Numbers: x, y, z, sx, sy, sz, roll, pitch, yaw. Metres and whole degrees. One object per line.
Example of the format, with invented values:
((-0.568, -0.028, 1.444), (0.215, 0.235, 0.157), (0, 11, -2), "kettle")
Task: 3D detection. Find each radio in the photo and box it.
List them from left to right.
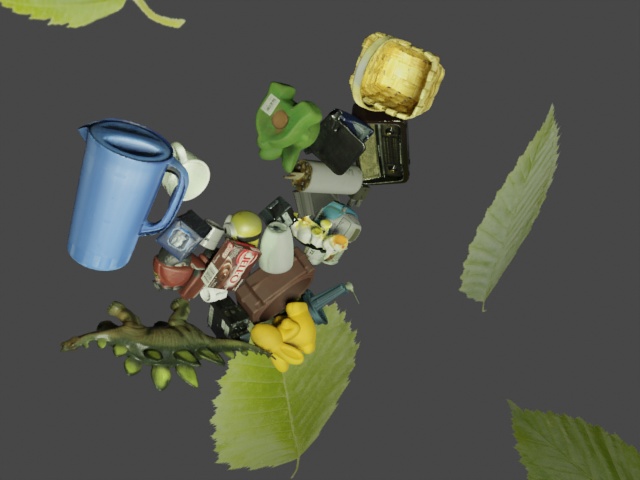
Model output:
((0.152, -0.231, 1.313), (0.229, 0.131, 0.073), (73, 21, -56), "radio")

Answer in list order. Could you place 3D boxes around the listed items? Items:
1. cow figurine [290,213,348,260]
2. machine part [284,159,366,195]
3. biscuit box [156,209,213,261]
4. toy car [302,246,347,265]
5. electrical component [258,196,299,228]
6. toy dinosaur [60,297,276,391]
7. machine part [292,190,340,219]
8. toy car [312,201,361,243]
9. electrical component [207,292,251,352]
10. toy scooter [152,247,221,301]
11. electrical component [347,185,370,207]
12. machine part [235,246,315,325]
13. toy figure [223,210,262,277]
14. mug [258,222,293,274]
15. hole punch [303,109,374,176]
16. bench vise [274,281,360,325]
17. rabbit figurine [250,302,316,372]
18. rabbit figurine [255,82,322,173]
((-0.003, -0.003, 1.347), (0.068, 0.168, 0.098), (-32, 144, -34), "cow figurine")
((0.019, -0.149, 1.283), (0.243, 0.079, 0.079), (-1, 126, -41), "machine part")
((-0.255, -0.012, 1.026), (0.059, 0.063, 0.203), (-47, -171, 0), "biscuit box")
((0.013, 0.031, 1.491), (0.073, 0.056, 0.201), (-56, 158, 13), "toy car")
((-0.104, -0.062, 1.274), (0.075, 0.048, 0.119), (-44, 148, -6), "electrical component")
((-0.311, 0.228, 1.171), (0.471, 0.199, 0.105), (4, 126, -40), "toy dinosaur")
((-0.010, -0.104, 1.326), (0.139, 0.039, 0.084), (-21, 100, -42), "machine part")
((0.056, -0.037, 1.445), (0.109, 0.103, 0.161), (-54, 146, 11), "toy car")
((-0.226, 0.215, 1.347), (0.058, 0.134, 0.114), (-19, 141, -35), "electrical component")
((-0.298, 0.077, 1.170), (0.184, 0.075, 0.135), (2, 123, -57), "toy scooter")
((0.110, -0.132, 1.481), (0.063, 0.021, 0.094), (-4, 127, -49), "electrical component")
((-0.112, 0.121, 1.377), (0.201, 0.087, 0.201), (-34, 165, -18), "machine part")
((-0.178, 0.009, 1.232), (0.089, 0.082, 0.180), (-25, 140, -27), "toy figure")
((-0.094, 0.008, 1.252), (0.109, 0.081, 0.107), (-47, 152, -45), "mug")
((0.047, -0.227, 1.210), (0.142, 0.116, 0.092), (-44, -173, 42), "hole punch")
((-0.012, 0.188, 1.573), (0.241, 0.129, 0.223), (-31, 156, 5), "bench vise")
((-0.101, 0.252, 1.372), (0.173, 0.162, 0.122), (3, 152, -45), "rabbit figurine")
((-0.052, -0.220, 1.104), (0.159, 0.121, 0.170), (-62, 160, 11), "rabbit figurine")
